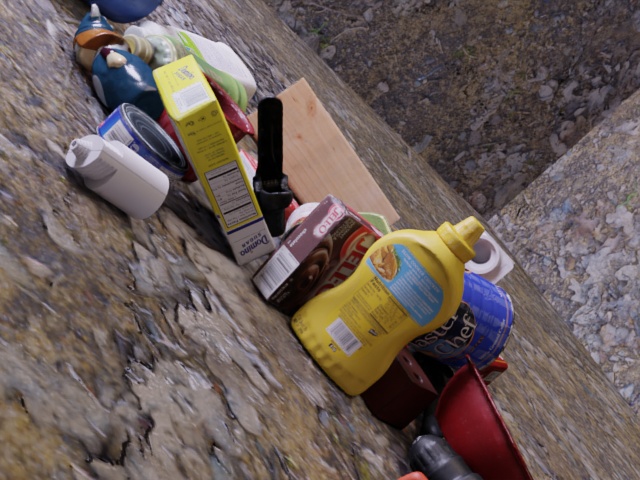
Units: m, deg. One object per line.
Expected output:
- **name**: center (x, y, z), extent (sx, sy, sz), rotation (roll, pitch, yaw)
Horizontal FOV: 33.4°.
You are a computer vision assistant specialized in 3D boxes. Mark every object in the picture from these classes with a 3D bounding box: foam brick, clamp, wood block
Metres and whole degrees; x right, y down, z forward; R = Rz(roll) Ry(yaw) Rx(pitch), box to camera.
- **foam brick**: center (0.066, 0.132, 1.024), extent (0.053, 0.051, 0.078), rotation (34, 17, -48)
- **clamp**: center (-0.050, -0.064, 1.071), extent (0.171, 0.039, 0.120), rotation (115, -24, -70)
- **wood block**: center (-0.001, -0.085, 1.312), extent (0.206, 0.090, 0.091), rotation (55, -3, -5)
- **clamp**: center (0.143, 0.179, 1.155), extent (0.164, 0.036, 0.210), rotation (43, 21, -32)

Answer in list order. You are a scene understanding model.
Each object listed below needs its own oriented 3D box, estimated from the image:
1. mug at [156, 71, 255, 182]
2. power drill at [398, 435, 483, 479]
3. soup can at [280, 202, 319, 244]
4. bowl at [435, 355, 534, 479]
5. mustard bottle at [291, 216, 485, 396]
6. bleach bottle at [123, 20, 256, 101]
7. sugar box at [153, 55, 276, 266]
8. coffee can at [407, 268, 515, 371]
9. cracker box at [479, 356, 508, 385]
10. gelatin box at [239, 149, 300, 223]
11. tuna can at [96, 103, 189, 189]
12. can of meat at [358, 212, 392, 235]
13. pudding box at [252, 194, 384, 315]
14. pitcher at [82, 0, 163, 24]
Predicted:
- **mug**: center (-0.124, -0.114, 1.072), extent (0.093, 0.081, 0.117), rotation (47, 12, -4)
- **power drill**: center (0.110, 0.227, 0.848), extent (0.184, 0.057, 0.187), rotation (50, 12, 27)
- **soup can**: center (-0.008, 0.001, 1.153), extent (0.068, 0.068, 0.102), rotation (46, 11, -9)
- **bowl**: center (0.151, 0.191, 0.993), extent (0.162, 0.055, 0.162), rotation (62, 4, -8)
- **mustard bottle**: center (0.072, 0.047, 0.970), extent (0.096, 0.192, 0.058), rotation (50, 11, 11)
- **bleach bottle**: center (-0.173, -0.228, 1.342), extent (0.103, 0.068, 0.250), rotation (51, 14, 18)
- **sugar box**: center (-0.094, -0.071, 0.972), extent (0.093, 0.048, 0.176), rotation (-119, -176, -49)
- **coffee can**: center (0.118, 0.067, 1.105), extent (0.140, 0.103, 0.103), rotation (28, 20, -34)
- **cracker box**: center (0.139, 0.096, 1.373), extent (0.214, 0.072, 0.164), rotation (53, 12, 20)
- **gelatin box**: center (-0.062, -0.057, 1.246), extent (0.073, 0.030, 0.089), rotation (32, 19, -54)
- **tuna can**: center (-0.158, -0.082, 0.958), extent (0.086, 0.034, 0.086), rotation (45, 11, -12)
- **can of meat**: center (0.052, 0.024, 1.218), extent (0.057, 0.084, 0.102), rotation (1, 24, -8)
- **pudding box**: center (0.003, 0.021, 1.007), extent (0.090, 0.113, 0.039), rotation (33, 15, -51)
- **pitcher**: center (-0.270, -0.346, 1.194), extent (0.242, 0.149, 0.145), rotation (22, 47, -58)
